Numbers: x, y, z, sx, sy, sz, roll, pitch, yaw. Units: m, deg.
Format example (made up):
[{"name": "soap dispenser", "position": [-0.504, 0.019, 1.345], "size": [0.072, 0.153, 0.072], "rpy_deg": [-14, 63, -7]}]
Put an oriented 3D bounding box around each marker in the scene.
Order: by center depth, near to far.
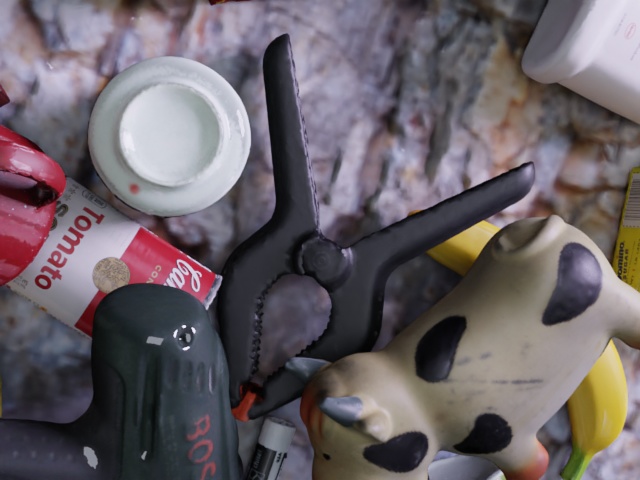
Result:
[{"name": "marker", "position": [-0.042, 0.161, 0.611], "size": [0.020, 0.020, 0.121], "rpy_deg": [19, 89, -11]}]

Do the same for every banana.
[{"name": "banana", "position": [0.127, 0.052, 0.628], "size": [0.069, 0.037, 0.198], "rpy_deg": [-34, 98, -7]}]

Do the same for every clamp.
[{"name": "clamp", "position": [-0.004, 0.001, 0.596], "size": [0.164, 0.036, 0.210], "rpy_deg": [35, 95, 4]}]

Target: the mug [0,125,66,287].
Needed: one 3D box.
[{"name": "mug", "position": [-0.169, -0.025, 0.496], "size": [0.117, 0.081, 0.093], "rpy_deg": [-11, 69, 28]}]

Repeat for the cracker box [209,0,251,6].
[{"name": "cracker box", "position": [0.035, -0.222, 0.583], "size": [0.213, 0.072, 0.164], "rpy_deg": [-7, 92, -9]}]

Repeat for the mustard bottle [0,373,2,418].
[{"name": "mustard bottle", "position": [-0.266, 0.065, 0.547], "size": [0.191, 0.058, 0.096], "rpy_deg": [-5, 96, -10]}]

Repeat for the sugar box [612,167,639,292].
[{"name": "sugar box", "position": [0.268, 0.016, 0.648], "size": [0.176, 0.048, 0.093], "rpy_deg": [12, 91, -14]}]

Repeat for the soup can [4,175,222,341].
[{"name": "soup can", "position": [-0.113, 0.020, 0.568], "size": [0.102, 0.068, 0.068], "rpy_deg": [34, 86, -9]}]

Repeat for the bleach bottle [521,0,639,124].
[{"name": "bleach bottle", "position": [0.251, -0.086, 0.632], "size": [0.250, 0.068, 0.102], "rpy_deg": [27, 88, -13]}]

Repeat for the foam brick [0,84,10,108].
[{"name": "foam brick", "position": [-0.210, -0.078, 0.555], "size": [0.078, 0.051, 0.053], "rpy_deg": [-32, 97, -7]}]
